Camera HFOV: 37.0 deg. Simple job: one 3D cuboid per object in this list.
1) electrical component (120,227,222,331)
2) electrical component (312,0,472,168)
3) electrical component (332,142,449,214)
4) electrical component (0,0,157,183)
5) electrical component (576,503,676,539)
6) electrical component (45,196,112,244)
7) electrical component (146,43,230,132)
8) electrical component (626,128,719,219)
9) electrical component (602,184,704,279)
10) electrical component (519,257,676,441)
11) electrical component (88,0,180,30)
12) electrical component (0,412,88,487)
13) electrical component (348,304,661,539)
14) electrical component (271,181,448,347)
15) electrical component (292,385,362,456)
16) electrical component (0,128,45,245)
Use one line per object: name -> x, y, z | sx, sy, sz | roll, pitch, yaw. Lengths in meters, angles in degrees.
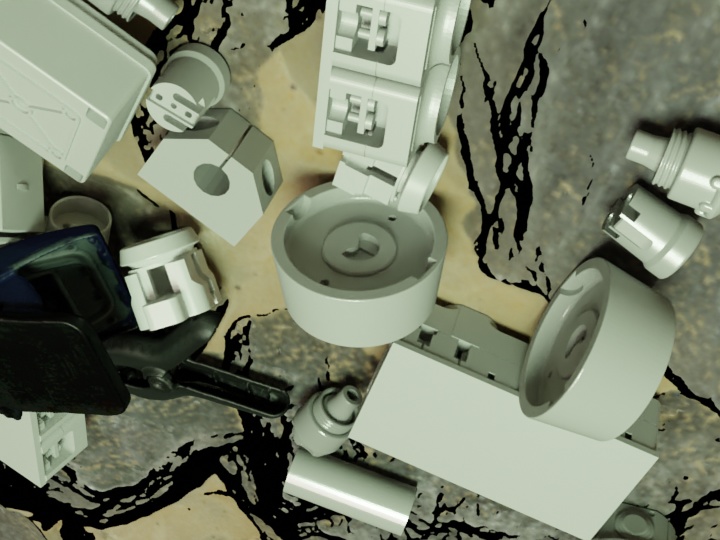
electrical component -> -0.133, 0.004, 0.750 | 0.058, 0.078, 0.057 | -17, 98, 9
electrical component -> 0.024, -0.141, 0.559 | 0.062, 0.089, 0.150 | 15, 131, 8
electrical component -> 0.020, -0.065, 0.653 | 0.055, 0.048, 0.066 | 27, 132, 7
electrical component -> -0.191, -0.119, 0.656 | 0.109, 0.056, 0.109 | 35, 153, -10
electrical component -> 0.201, 0.219, 0.815 | 0.080, 0.051, 0.080 | 10, 130, 12
electrical component -> -0.224, -0.018, 0.781 | 0.079, 0.044, 0.077 | 21, 132, -1
electrical component -> -0.106, -0.111, 0.661 | 0.040, 0.046, 0.040 | 10, 131, 12
electrical component -> 0.181, -0.060, 0.600 | 0.062, 0.048, 0.048 | 23, 132, 10
electrical component -> 0.172, -0.024, 0.635 | 0.046, 0.040, 0.040 | 36, 131, -2
electrical component -> 0.151, 0.053, 0.663 | 0.060, 0.108, 0.108 | 25, 132, -8
electrical component -> -0.136, -0.166, 0.628 | 0.062, 0.043, 0.043 | 37, 131, -12
electrical component -> -0.273, 0.088, 0.866 | 0.089, 0.062, 0.150 | 27, 134, 21
electrical component -> 0.100, 0.101, 0.749 | 0.186, 0.060, 0.105 | 23, 132, 1
electrical component -> 0.000, 0.000, 0.675 | 0.108, 0.108, 0.060 | 11, 137, 12
electrical component -> -0.021, 0.110, 0.813 | 0.043, 0.043, 0.062 | 34, 130, -9
electrical component -> -0.250, -0.065, 0.725 | 0.061, 0.062, 0.096 | 5, 91, 16
